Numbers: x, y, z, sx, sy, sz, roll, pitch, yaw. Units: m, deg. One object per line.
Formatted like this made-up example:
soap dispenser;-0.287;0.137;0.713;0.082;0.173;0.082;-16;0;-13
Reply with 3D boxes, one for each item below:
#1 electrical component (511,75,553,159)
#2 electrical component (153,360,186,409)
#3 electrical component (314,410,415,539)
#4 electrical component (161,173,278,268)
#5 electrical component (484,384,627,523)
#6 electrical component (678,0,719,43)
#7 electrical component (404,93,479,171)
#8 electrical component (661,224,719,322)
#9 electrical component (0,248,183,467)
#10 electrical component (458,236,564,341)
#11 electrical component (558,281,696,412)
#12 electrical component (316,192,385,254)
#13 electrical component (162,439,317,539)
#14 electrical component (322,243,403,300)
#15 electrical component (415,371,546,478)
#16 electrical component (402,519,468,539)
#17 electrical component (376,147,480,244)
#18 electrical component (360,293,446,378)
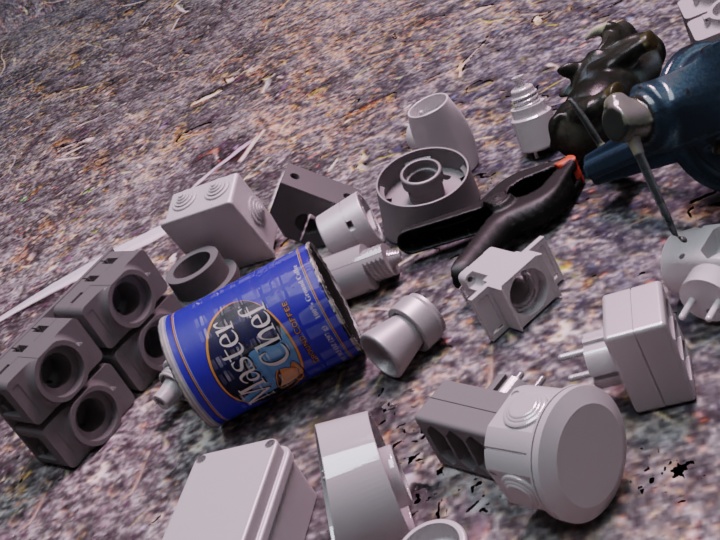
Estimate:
electrical component;0.163;-0.147;1.023;0.040;0.078;0.040;-21;15;6
electrical component;-0.158;0.095;0.953;0.043;0.043;0.062;1;42;44
electrical component;-0.003;0.141;0.681;0.064;0.099;0.099;-21;28;2
electrical component;-0.143;-0.047;1.115;0.100;0.099;0.048;-16;43;24
electrical component;0.118;0.107;0.641;0.051;0.080;0.080;0;40;51
electrical component;0.395;-0.245;0.979;0.186;0.060;0.105;-20;29;17
electrical component;0.073;-0.134;1.079;0.043;0.077;0.079;-41;30;-20
electrical component;0.241;0.008;0.726;0.077;0.043;0.079;3;41;45
electrical component;-0.245;0.078;0.994;0.060;0.105;0.186;-1;39;42
electrical component;0.115;0.012;0.839;0.081;0.042;0.064;-39;26;-19
electrical component;0.168;0.054;0.694;0.077;0.065;0.047;-18;30;22
electrical component;-0.010;-0.040;1.027;0.047;0.055;0.055;-28;28;11
electrical component;-0.085;0.177;0.735;0.078;0.057;0.113;-16;31;23
electrical component;0.000;0.000;0.962;0.081;0.043;0.043;-20;29;17
electrical component;0.095;0.095;0.714;0.083;0.047;0.075;7;45;48
electrical component;0.051;0.177;0.613;0.045;0.055;0.045;-22;29;13
electrical component;0.064;-0.069;1.022;0.099;0.064;0.099;-12;40;10
electrical component;0.034;0.051;0.846;0.055;0.045;0.045;-41;30;-22
